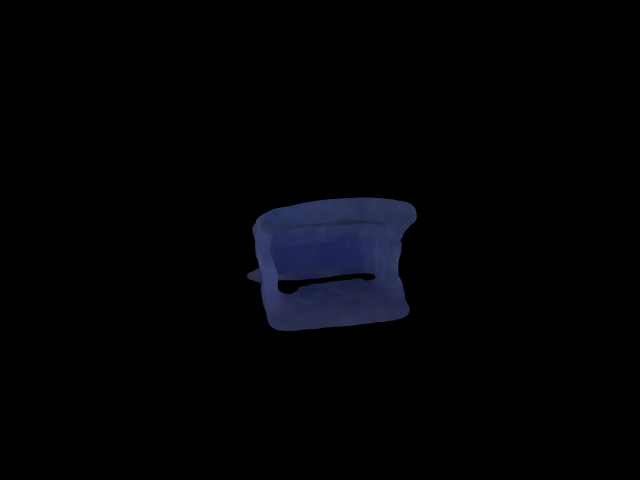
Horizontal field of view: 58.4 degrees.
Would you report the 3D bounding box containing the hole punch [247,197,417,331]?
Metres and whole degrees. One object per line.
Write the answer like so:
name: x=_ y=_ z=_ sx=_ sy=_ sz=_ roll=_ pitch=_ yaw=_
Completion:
hole punch: x=0.004 y=0.001 z=0.400 sx=0.109 sy=0.091 sz=0.101 roll=-5 pitch=24 yaw=-10
